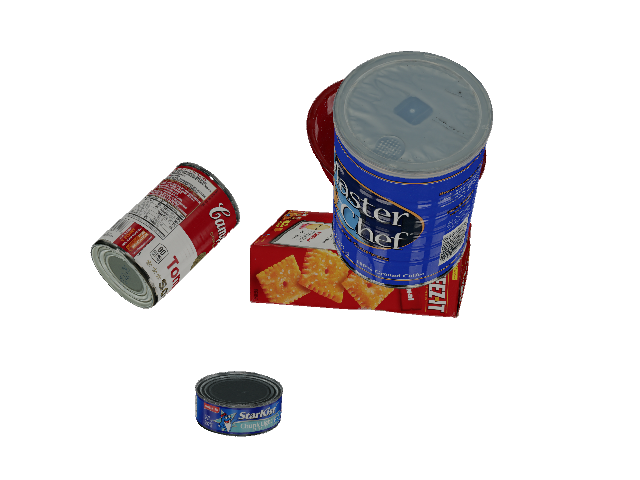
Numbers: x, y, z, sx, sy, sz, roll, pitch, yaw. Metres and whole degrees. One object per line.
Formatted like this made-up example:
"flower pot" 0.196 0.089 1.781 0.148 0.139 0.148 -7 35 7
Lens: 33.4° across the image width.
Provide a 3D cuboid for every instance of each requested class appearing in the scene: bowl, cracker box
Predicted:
"bowl" 0.062 -0.074 0.950 0.162 0.162 0.055 0 -39 -14
"cracker box" 0.047 0.023 1.132 0.214 0.072 0.164 4 15 11

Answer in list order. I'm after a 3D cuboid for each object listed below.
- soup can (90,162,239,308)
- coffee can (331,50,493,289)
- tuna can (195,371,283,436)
"soup can" -0.121 -0.005 0.835 0.069 0.068 0.102 0 39 50
"coffee can" 0.059 -0.046 0.739 0.103 0.103 0.140 0 -33 0
"tuna can" -0.080 0.159 1.042 0.086 0.034 0.086 3 14 -1
